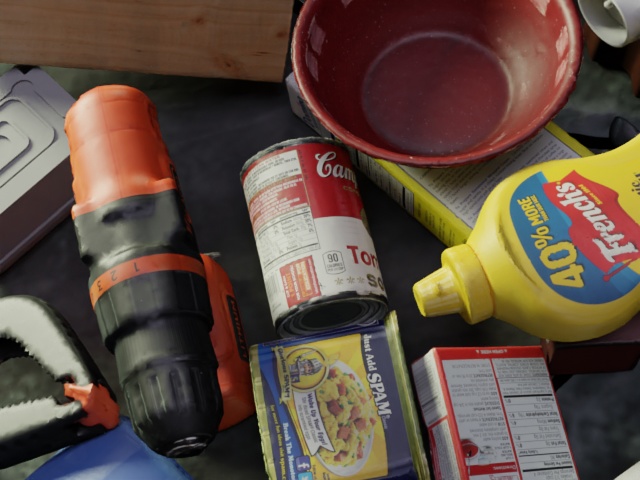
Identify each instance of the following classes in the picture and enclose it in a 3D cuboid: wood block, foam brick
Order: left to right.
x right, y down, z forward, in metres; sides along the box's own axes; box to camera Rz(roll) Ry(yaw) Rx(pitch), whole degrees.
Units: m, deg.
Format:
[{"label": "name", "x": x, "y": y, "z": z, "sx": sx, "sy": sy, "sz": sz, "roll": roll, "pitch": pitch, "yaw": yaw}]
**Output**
[{"label": "wood block", "x": -0.121, "y": -0.165, "z": 0.656, "sx": 0.206, "sy": 0.090, "sz": 0.091, "roll": 3, "pitch": 47, "yaw": -8}, {"label": "foam brick", "x": 0.150, "y": 0.031, "z": 0.601, "sx": 0.051, "sy": 0.053, "sz": 0.078, "roll": -3, "pitch": 65, "yaw": 4}]

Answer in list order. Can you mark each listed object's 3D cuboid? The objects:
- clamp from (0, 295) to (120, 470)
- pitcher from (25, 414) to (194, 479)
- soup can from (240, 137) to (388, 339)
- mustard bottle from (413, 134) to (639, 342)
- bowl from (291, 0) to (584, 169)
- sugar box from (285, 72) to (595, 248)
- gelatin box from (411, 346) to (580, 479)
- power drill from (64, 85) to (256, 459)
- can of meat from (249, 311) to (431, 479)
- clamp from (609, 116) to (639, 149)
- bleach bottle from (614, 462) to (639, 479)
[{"label": "clamp", "x": -0.198, "y": 0.076, "z": 0.553, "sx": 0.210, "sy": 0.036, "sz": 0.164, "roll": 15, "pitch": 67, "yaw": 31}, {"label": "pitcher", "x": -0.147, "y": 0.205, "z": 0.507, "sx": 0.149, "sy": 0.145, "sz": 0.242, "roll": 42, "pitch": 73, "yaw": 15}, {"label": "soup can", "x": -0.004, "y": 0.001, "z": 0.619, "sx": 0.068, "sy": 0.068, "sz": 0.102, "roll": -13, "pitch": 66, "yaw": -1}, {"label": "mustard bottle", "x": 0.140, "y": 0.000, "z": 0.553, "sx": 0.191, "sy": 0.058, "sz": 0.096, "roll": -20, "pitch": 66, "yaw": -4}, {"label": "bowl", "x": 0.066, "y": -0.099, "z": 0.614, "sx": 0.162, "sy": 0.055, "sz": 0.162, "roll": -3, "pitch": 64, "yaw": 5}, {"label": "sugar box", "x": 0.071, "y": -0.065, "z": 0.655, "sx": 0.093, "sy": 0.048, "sz": 0.176, "roll": -41, "pitch": 65, "yaw": -13}, {"label": "gelatin box", "x": 0.094, "y": 0.102, "z": 0.572, "sx": 0.073, "sy": 0.030, "sz": 0.089, "roll": 1, "pitch": 64, "yaw": -26}, {"label": "power drill", "x": -0.073, "y": 0.039, "z": 0.544, "sx": 0.057, "sy": 0.187, "sz": 0.184, "roll": -14, "pitch": 64, "yaw": -3}, {"label": "can of meat", "x": 0.011, "y": 0.098, "z": 0.582, "sx": 0.084, "sy": 0.057, "sz": 0.102, "roll": -11, "pitch": 66, "yaw": 2}, {"label": "clamp", "x": 0.254, "y": -0.020, "z": 0.609, "sx": 0.120, "sy": 0.039, "sz": 0.171, "roll": -28, "pitch": 74, "yaw": 19}, {"label": "bleach bottle", "x": 0.183, "y": 0.162, "z": 0.537, "sx": 0.250, "sy": 0.068, "sz": 0.103, "roll": -33, "pitch": 69, "yaw": -7}]
